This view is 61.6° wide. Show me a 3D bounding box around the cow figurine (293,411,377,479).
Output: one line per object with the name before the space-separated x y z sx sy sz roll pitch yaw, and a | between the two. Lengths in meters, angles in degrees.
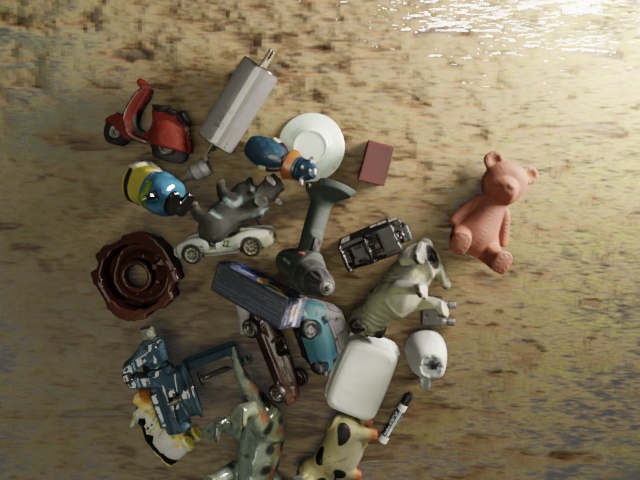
cow figurine | 0.024 0.438 1.085 0.127 0.085 0.194 20 101 -5

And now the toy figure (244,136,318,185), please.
toy figure | -0.069 -0.150 1.011 0.155 0.058 0.064 27 114 17

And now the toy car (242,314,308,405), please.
toy car | -0.082 0.222 1.052 0.053 0.089 0.202 -23 89 35

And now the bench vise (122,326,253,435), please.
bench vise | -0.257 0.256 1.068 0.241 0.129 0.223 -18 84 -16

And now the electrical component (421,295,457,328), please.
electrical component | 0.222 0.142 1.062 0.094 0.021 0.063 3 98 3

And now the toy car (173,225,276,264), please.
toy car | -0.186 0.006 1.047 0.202 0.073 0.056 -7 101 5

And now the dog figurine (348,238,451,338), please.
dog figurine | 0.139 0.092 1.036 0.191 0.172 0.121 -22 122 35

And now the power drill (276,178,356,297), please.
power drill | -0.002 -0.003 0.972 0.086 0.232 0.207 15 84 -22

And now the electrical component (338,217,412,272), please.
electrical component | 0.103 0.004 1.006 0.134 0.115 0.058 -22 98 8

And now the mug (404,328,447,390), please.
mug | 0.204 0.235 1.033 0.081 0.107 0.109 11 96 4

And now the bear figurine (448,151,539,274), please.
bear figurine | 0.320 -0.056 0.978 0.120 0.132 0.195 28 105 -3

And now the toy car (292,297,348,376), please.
toy car | 0.004 0.176 1.045 0.103 0.109 0.161 -23 107 -13

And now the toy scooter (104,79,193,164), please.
toy scooter | -0.319 -0.229 1.026 0.184 0.075 0.135 19 97 6

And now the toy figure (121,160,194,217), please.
toy figure | -0.311 -0.092 1.003 0.180 0.082 0.089 34 81 38

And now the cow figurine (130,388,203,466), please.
cow figurine | -0.336 0.387 1.114 0.167 0.068 0.098 45 104 -2

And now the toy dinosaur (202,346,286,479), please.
toy dinosaur | -0.129 0.402 1.054 0.131 0.192 0.404 13 94 30

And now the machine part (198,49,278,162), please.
machine part | -0.155 -0.251 1.008 0.079 0.079 0.243 35 98 -1

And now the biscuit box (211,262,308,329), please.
biscuit box | -0.118 0.099 1.009 0.203 0.059 0.062 23 101 37

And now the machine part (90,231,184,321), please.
machine part | -0.363 0.070 1.077 0.179 0.056 0.179 0 96 4

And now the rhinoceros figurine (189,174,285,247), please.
rhinoceros figurine | -0.152 -0.065 1.008 0.190 0.112 0.073 -38 137 -25
